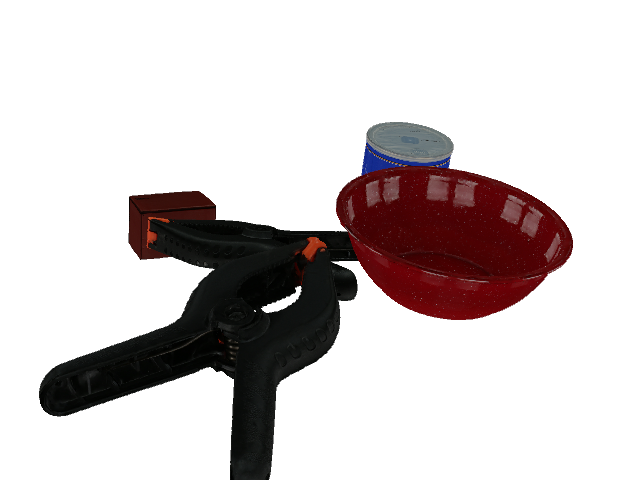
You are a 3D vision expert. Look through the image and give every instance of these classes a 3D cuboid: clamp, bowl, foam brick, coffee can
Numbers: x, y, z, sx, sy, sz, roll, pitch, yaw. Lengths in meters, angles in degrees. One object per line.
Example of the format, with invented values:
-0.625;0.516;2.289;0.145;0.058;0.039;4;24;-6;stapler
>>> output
-0.048;0.009;0.888;0.210;0.036;0.164;7;12;6;clamp
0.087;0.007;0.734;0.162;0.055;0.162;6;29;-3;bowl
-0.036;0.056;0.520;0.120;0.039;0.171;31;47;26;clamp
-0.150;-0.017;1.075;0.078;0.051;0.053;-6;22;-22;foam brick
0.096;-0.058;1.275;0.102;0.140;0.103;6;28;-3;coffee can
